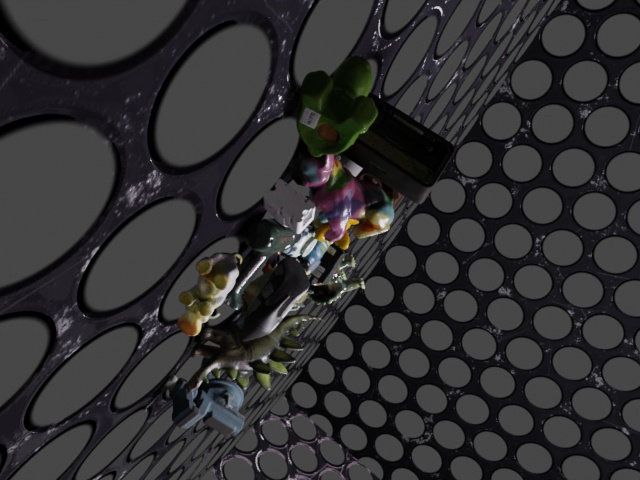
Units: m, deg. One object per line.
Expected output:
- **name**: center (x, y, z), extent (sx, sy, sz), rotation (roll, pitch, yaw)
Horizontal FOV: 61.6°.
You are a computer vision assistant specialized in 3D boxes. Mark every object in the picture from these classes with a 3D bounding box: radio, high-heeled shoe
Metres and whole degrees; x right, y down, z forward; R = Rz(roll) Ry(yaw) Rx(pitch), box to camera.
- **radio**: center (0.147, -0.188, 1.081), extent (0.131, 0.230, 0.073), rotation (-50, 172, -27)
- **high-heeled shoe**: center (-0.104, 0.129, 1.192), extent (0.145, 0.086, 0.249), rotation (-44, -172, 16)

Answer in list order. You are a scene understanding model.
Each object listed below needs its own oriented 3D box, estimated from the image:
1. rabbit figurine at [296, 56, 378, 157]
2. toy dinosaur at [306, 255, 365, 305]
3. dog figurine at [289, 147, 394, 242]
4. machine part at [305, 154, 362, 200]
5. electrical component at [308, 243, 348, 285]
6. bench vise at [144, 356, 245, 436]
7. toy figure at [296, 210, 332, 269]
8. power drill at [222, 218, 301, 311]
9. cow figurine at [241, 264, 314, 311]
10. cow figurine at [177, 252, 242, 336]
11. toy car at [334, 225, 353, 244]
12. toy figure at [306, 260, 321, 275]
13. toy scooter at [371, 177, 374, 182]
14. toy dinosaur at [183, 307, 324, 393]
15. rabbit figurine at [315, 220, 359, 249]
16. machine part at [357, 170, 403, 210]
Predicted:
- **rabbit figurine**: center (0.042, -0.219, 0.880), extent (0.159, 0.121, 0.170), rotation (104, 11, -57)
- **toy dinosaur**: center (0.011, 0.120, 1.702), extent (0.192, 0.131, 0.405), rotation (-16, 180, -15)
- **dog figurine**: center (0.045, -0.110, 1.027), extent (0.108, 0.192, 0.218), rotation (-99, 179, -51)
- **machine part**: center (0.053, -0.164, 1.155), extent (0.243, 0.079, 0.079), rotation (-50, 168, -15)
- **electrical component**: center (-0.006, 0.055, 1.479), extent (0.134, 0.115, 0.058), rotation (-54, 163, 11)
- **bench vise**: center (-0.274, 0.355, 1.288), extent (0.129, 0.223, 0.241), rotation (-53, -161, 23)
- **toy figure**: center (-0.006, -0.006, 1.388), extent (0.180, 0.082, 0.089), rotation (-56, -171, -20)
- **power drill**: center (-0.123, 0.046, 1.105), extent (0.207, 0.086, 0.232), rotation (-48, 169, 2)
- **cow figurine**: center (-0.102, 0.123, 1.287), extent (0.195, 0.127, 0.085), rotation (-30, 158, -56)
- **cow figurine**: center (-0.203, 0.096, 0.985), extent (0.167, 0.068, 0.098), rotation (-57, 173, 26)
- **toy car**: center (0.047, -0.039, 1.552), extent (0.073, 0.056, 0.201), rotation (-46, 166, -2)
- **toy figure**: center (-0.069, 0.085, 1.438), extent (0.154, 0.057, 0.064), rotation (-38, -166, 8)
- **toy scooter**: center (0.100, -0.134, 1.435), extent (0.135, 0.075, 0.183), rotation (-54, 163, 0)
- **toy dinosaur**: center (-0.149, 0.250, 1.307), extent (0.471, 0.199, 0.105), rotation (-33, 160, -54)
- **rabbit figurine**: center (0.057, -0.060, 1.282), extent (0.173, 0.122, 0.162), rotation (118, -12, -75)
- **machine part**: center (0.127, -0.145, 1.278), extent (0.056, 0.179, 0.179), rotation (-48, 167, -30)
